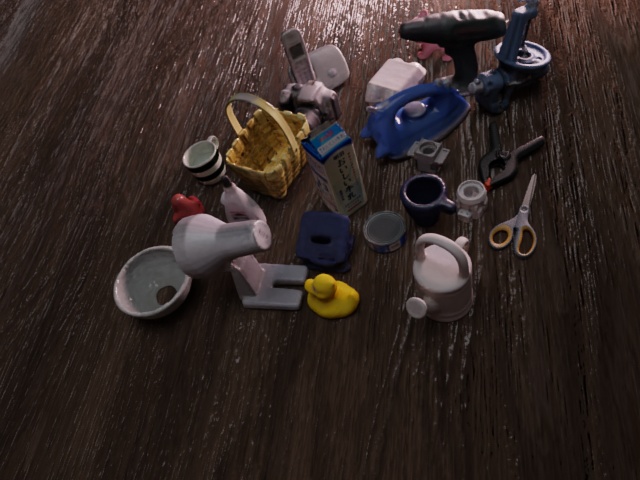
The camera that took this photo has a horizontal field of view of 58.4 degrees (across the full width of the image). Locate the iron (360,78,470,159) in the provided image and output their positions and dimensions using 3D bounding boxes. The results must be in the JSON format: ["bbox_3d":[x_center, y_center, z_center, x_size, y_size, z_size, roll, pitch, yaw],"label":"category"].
[{"bbox_3d":[0.214,-0.287,1.257,0.258,0.142,0.118,-27,53,-4],"label":"iron"}]

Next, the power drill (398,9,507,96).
[{"bbox_3d":[0.299,-0.421,1.285,0.229,0.209,0.075,-14,53,6],"label":"power drill"}]

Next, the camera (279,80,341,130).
[{"bbox_3d":[-0.041,-0.309,1.369,0.142,0.101,0.137,13,60,23],"label":"camera"}]

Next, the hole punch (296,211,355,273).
[{"bbox_3d":[0.010,0.004,1.140,0.108,0.091,0.101,6,58,19],"label":"hole punch"}]

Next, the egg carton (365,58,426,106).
[{"bbox_3d":[0.179,-0.370,1.370,0.107,0.069,0.150,24,65,28],"label":"egg carton"}]

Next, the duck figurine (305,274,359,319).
[{"bbox_3d":[0.019,0.098,1.075,0.104,0.086,0.077,8,58,20],"label":"duck figurine"}]

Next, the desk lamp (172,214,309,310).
[{"bbox_3d":[-0.148,0.035,1.085,0.202,0.214,0.118,0,56,16],"label":"desk lamp"}]

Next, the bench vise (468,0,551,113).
[{"bbox_3d":[0.414,-0.388,1.223,0.121,0.220,0.208,29,68,31],"label":"bench vise"}]

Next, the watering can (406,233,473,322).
[{"bbox_3d":[0.208,0.062,0.980,0.100,0.194,0.173,4,57,18],"label":"watering can"}]

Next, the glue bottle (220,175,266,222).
[{"bbox_3d":[-0.172,-0.077,1.196,0.078,0.173,0.037,-4,55,13],"label":"glue bottle"}]

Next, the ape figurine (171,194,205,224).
[{"bbox_3d":[-0.300,-0.070,1.278,0.078,0.092,0.076,-41,55,-14],"label":"ape figurine"}]

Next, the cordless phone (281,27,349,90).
[{"bbox_3d":[-0.016,-0.450,1.408,0.147,0.185,0.094,-31,53,-7],"label":"cordless phone"}]

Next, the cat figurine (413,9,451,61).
[{"bbox_3d":[0.272,-0.509,1.412,0.127,0.118,0.067,9,59,21],"label":"cat figurine"}]

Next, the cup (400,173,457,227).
[{"bbox_3d":[0.219,-0.064,1.128,0.117,0.095,0.092,29,68,30],"label":"cup"}]

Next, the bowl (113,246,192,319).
[{"bbox_3d":[-0.332,0.099,1.179,0.167,0.075,0.167,-7,54,11],"label":"bowl"}]
